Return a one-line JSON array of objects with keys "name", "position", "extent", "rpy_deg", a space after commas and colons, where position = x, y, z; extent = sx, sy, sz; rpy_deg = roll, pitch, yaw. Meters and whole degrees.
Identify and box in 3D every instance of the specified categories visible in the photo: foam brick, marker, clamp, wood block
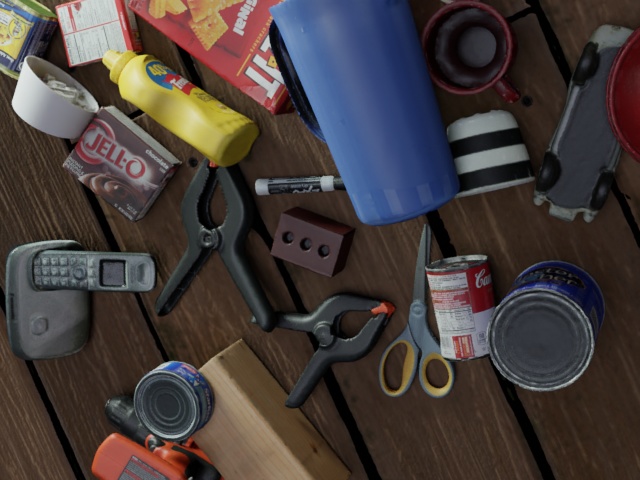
[{"name": "foam brick", "position": [-0.008, 0.001, 1.194], "extent": [0.078, 0.051, 0.053], "rpy_deg": [20, 105, 15]}, {"name": "marker", "position": [-0.014, -0.062, 1.202], "extent": [0.121, 0.020, 0.020], "rpy_deg": [-2, 99, 19]}, {"name": "clamp", "position": [0.001, 0.102, 1.217], "extent": [0.172, 0.039, 0.120], "rpy_deg": [-36, 83, 16]}, {"name": "wood block", "position": [-0.071, 0.229, 1.236], "extent": [0.090, 0.090, 0.206], "rpy_deg": [-42, 85, 21]}, {"name": "clamp", "position": [-0.129, 0.003, 1.240], "extent": [0.165, 0.036, 0.210], "rpy_deg": [-2, 93, 28]}]

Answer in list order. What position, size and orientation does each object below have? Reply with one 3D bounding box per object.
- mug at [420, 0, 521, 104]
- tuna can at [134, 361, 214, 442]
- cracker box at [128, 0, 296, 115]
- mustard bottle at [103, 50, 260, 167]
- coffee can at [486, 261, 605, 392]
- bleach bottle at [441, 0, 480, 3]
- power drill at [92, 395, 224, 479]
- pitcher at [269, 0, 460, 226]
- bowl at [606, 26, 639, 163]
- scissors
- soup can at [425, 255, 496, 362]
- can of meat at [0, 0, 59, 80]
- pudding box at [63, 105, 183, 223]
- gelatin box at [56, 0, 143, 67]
[{"name": "mug", "position": [0.163, -0.187, 1.085], "extent": [0.093, 0.081, 0.117], "rpy_deg": [-44, 84, 21]}, {"name": "tuna can", "position": [-0.164, 0.181, 1.192], "extent": [0.086, 0.033, 0.086], "rpy_deg": [4, 102, 20]}, {"name": "cracker box", "position": [-0.081, -0.263, 1.161], "extent": [0.214, 0.072, 0.164], "rpy_deg": [37, 109, 8]}, {"name": "mustard bottle", "position": [-0.164, -0.156, 1.196], "extent": [0.192, 0.096, 0.058], "rpy_deg": [34, 110, 10]}, {"name": "coffee can", "position": [0.231, 0.084, 1.079], "extent": [0.103, 0.140, 0.103], "rpy_deg": [4, 101, 18]}, {"name": "bleach bottle", "position": [0.115, -0.274, 0.995], "extent": [0.068, 0.250, 0.103], "rpy_deg": [28, 107, 12]}, {"name": "power drill", "position": [-0.193, 0.245, 1.232], "extent": [0.184, 0.187, 0.057], "rpy_deg": [29, 95, 8]}, {"name": "pitcher", "position": [0.044, -0.141, 1.057], "extent": [0.145, 0.149, 0.243], "rpy_deg": [-20, 101, 2]}, {"name": "bowl", "position": [0.357, -0.138, 1.008], "extent": [0.162, 0.055, 0.162], "rpy_deg": [-2, 103, -7]}, {"name": "scissors", "position": [0.125, 0.091, 1.184], "extent": [0.096, 0.016, 0.202], "rpy_deg": [23, 106, 12]}, {"name": "soup can", "position": [0.154, 0.072, 1.142], "extent": [0.069, 0.068, 0.102], "rpy_deg": [-8, 97, 20]}, {"name": "can of meat", "position": [-0.371, -0.251, 1.271], "extent": [0.102, 0.057, 0.084], "rpy_deg": [32, 106, 11]}, {"name": "pudding box", "position": [-0.233, -0.090, 1.257], "extent": [0.113, 0.039, 0.090], "rpy_deg": [38, 109, 1]}, {"name": "gelatin box", "position": [-0.258, -0.247, 1.247], "extent": [0.089, 0.030, 0.073], "rpy_deg": [-10, 98, 20]}]
